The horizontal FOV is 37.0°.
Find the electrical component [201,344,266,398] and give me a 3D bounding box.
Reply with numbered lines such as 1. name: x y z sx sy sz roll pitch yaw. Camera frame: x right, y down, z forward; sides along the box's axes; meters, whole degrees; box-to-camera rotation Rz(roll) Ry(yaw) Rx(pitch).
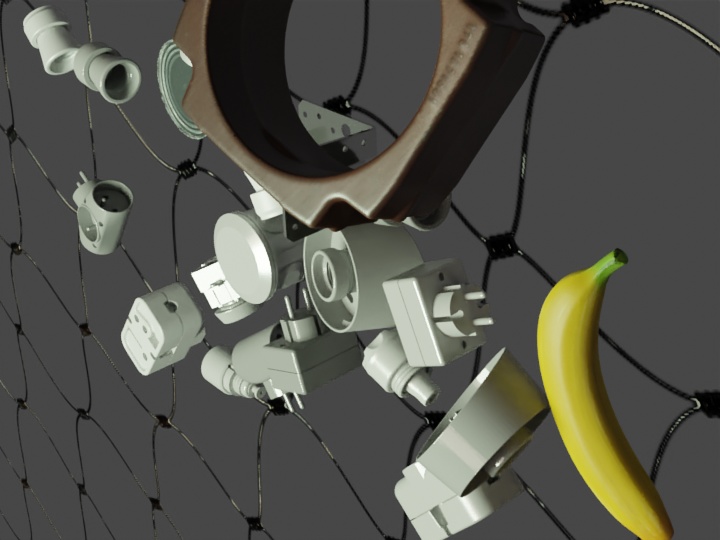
1. electrical component: -0.119 0.102 1.034 0.078 0.040 0.040 28 130 41

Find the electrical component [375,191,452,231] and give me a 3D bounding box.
1. electrical component: 0.030 -0.052 0.753 0.055 0.045 0.045 11 118 49

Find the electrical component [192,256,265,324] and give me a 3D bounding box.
1. electrical component: -0.117 0.015 0.972 0.048 0.066 0.055 -22 101 20

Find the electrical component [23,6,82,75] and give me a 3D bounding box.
1. electrical component: -0.308 -0.232 1.083 0.055 0.045 0.045 60 144 10

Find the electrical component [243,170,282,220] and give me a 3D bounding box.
1. electrical component: -0.070 -0.073 0.869 0.045 0.045 0.055 -11 101 54

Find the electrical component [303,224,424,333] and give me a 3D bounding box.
1. electrical component: 0.000 0.000 0.825 0.099 0.064 0.099 34 129 54

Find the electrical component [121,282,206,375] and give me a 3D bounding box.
1. electrical component: -0.197 0.058 1.094 0.053 0.059 0.095 54 143 15

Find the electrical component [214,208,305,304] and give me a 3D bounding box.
1. electrical component: -0.084 -0.016 0.914 0.080 0.051 0.080 29 130 40

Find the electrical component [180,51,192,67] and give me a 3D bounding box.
1. electrical component: -0.112 -0.188 0.850 0.055 0.055 0.047 41 134 31

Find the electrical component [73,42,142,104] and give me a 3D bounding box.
1. electrical component: -0.241 -0.188 1.021 0.055 0.045 0.045 35 134 37

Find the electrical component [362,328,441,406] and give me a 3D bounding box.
1. electrical component: 0.035 0.077 0.821 0.062 0.043 0.043 43 139 27

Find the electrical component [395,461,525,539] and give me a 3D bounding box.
1. electrical component: 0.071 0.163 0.814 0.059 0.054 0.095 58 144 11

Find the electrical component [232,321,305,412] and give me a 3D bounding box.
1. electrical component: -0.071 0.090 0.963 0.077 0.044 0.079 -27 87 54

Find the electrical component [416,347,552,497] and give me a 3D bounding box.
1. electrical component: 0.083 0.104 0.733 0.064 0.099 0.099 45 140 18

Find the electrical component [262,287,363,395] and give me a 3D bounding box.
1. electrical component: -0.043 0.054 0.888 0.047 0.066 0.076 2 111 52

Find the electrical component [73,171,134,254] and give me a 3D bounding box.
1. electrical component: -0.278 -0.069 1.137 0.079 0.044 0.077 54 143 16

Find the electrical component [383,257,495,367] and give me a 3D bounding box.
1. electrical component: 0.065 0.028 0.752 0.077 0.047 0.065 -9 102 54
